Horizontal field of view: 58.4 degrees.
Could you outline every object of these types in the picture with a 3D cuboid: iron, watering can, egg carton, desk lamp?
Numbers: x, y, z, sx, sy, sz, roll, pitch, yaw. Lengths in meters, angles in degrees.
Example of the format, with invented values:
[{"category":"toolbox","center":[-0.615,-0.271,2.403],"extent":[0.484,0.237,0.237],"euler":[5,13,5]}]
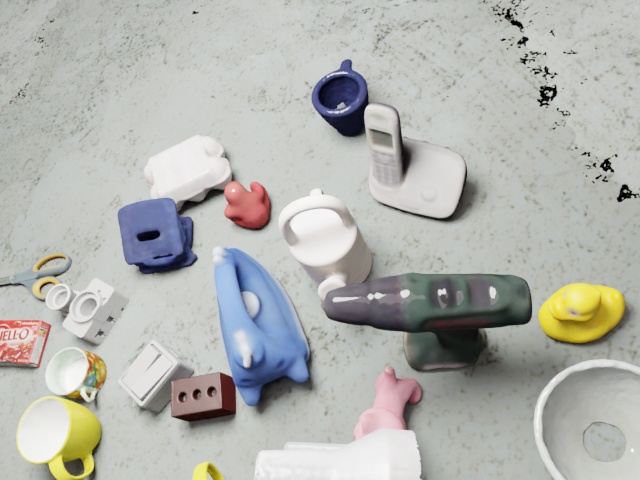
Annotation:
[{"category":"iron","center":[-0.111,0.092,0.810],"extent":[0.118,0.142,0.258],"euler":[-26,61,3]},{"category":"watering can","center":[0.009,0.002,0.788],"extent":[0.101,0.194,0.172],"euler":[-35,61,-2]},{"category":"egg carton","center":[-0.226,-0.113,0.982],"extent":[0.150,0.069,0.107],"euler":[-26,61,3]},{"category":"desk lamp","center":[0.022,0.277,0.642],"extent":[0.203,0.214,0.118],"euler":[-3,65,15]}]

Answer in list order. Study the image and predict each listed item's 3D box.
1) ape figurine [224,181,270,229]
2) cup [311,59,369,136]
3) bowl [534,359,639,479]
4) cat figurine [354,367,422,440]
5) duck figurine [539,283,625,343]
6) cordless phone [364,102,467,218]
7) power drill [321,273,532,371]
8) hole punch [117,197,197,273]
[{"category":"ape figurine","center":[-0.122,-0.063,0.915],"extent":[0.078,0.092,0.076],"euler":[-29,61,1]},{"category":"cup","center":[0.043,-0.228,0.944],"extent":[0.091,0.095,0.118],"euler":[3,66,18]},{"category":"bowl","center":[0.330,0.227,0.656],"extent":[0.167,0.075,0.167],"euler":[-6,64,13]},{"category":"cat figurine","center":[0.079,0.220,0.708],"extent":[0.067,0.118,0.128],"euler":[6,67,19]},{"category":"duck figurine","center":[0.331,0.082,0.719],"extent":[0.104,0.086,0.077],"euler":[-17,62,8]},{"category":"cordless phone","center":[0.132,-0.116,0.814],"extent":[0.147,0.185,0.094],"euler":[15,71,22]},{"category":"power drill","center":[0.135,0.098,0.697],"extent":[0.229,0.209,0.075],"euler":[-9,63,12]},{"category":"hole punch","center":[-0.266,-0.006,0.931],"extent":[0.108,0.091,0.101],"euler":[-11,63,11]}]
